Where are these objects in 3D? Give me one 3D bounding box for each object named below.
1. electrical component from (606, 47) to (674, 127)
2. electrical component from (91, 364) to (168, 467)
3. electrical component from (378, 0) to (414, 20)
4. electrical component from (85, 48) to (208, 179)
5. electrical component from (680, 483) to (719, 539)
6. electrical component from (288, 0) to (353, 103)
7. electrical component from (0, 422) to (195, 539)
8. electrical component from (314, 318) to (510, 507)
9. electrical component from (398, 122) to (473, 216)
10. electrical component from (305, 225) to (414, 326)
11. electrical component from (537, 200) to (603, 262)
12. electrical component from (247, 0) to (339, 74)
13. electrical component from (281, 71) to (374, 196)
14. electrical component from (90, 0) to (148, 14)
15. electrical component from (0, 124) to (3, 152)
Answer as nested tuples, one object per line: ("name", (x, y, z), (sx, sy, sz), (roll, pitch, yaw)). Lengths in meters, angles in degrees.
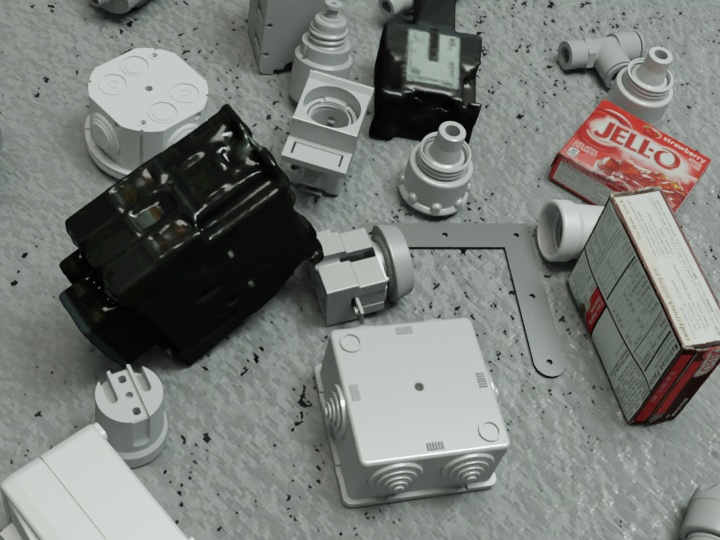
("electrical component", (0.206, -0.132, 0.777), (0.043, 0.062, 0.043), (6, 53, -8))
("electrical component", (-0.121, 0.076, 0.564), (0.040, 0.046, 0.040), (6, 53, -8))
("electrical component", (0.042, -0.210, 0.814), (0.062, 0.043, 0.043), (-34, 67, -29))
("electrical component", (-0.135, -0.098, 0.688), (0.080, 0.051, 0.080), (6, 53, -8))
("electrical component", (0.190, 0.148, 0.583), (0.035, 0.035, 0.061), (27, 55, 9))
("electrical component", (-0.025, -0.146, 0.734), (0.040, 0.078, 0.040), (9, 38, -7))
("electrical component", (-0.124, 0.134, 0.510), (0.061, 0.061, 0.096), (-33, 66, -30))
("electrical component", (0.028, 0.076, 0.594), (0.100, 0.048, 0.099), (-5, 55, -15))
("electrical component", (0.053, -0.069, 0.698), (0.048, 0.062, 0.048), (6, 53, -8))
("electrical component", (0.000, 0.000, 0.647), (0.055, 0.048, 0.066), (-14, 58, -12))
("electrical component", (0.144, -0.025, 0.700), (0.046, 0.040, 0.040), (2, 53, -17))
("electrical component", (-0.048, -0.190, 0.750), (0.050, 0.089, 0.055), (-6, 55, -16))
("electrical component", (-0.022, -0.086, 0.695), (0.042, 0.063, 0.081), (18, 53, 0))
("electrical component", (-0.164, -0.213, 0.773), (0.043, 0.043, 0.081), (31, 54, 12))
("electrical component", (-0.259, -0.077, 0.615), (0.108, 0.108, 0.060), (-20, 66, -24))
